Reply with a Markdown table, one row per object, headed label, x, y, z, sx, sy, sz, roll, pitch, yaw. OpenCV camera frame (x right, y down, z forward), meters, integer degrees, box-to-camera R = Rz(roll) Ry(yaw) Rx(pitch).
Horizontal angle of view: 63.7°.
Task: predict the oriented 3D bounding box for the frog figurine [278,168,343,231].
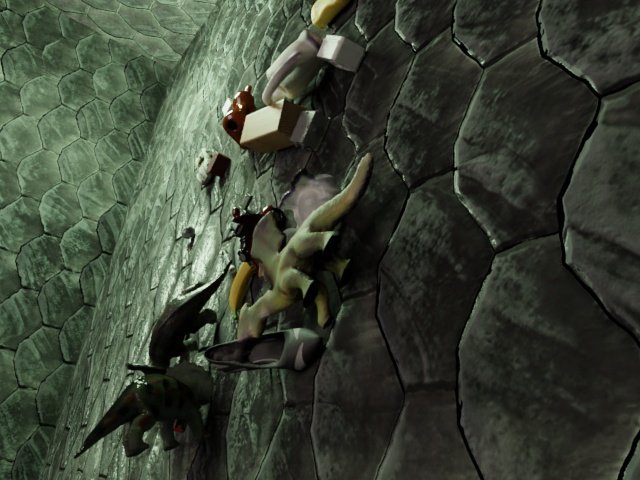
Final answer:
| label | x | y | z | sx | sy | sz | roll | pitch | yaw |
| --- | --- | --- | --- | --- | --- | --- | --- | --- | --- |
| frog figurine | 0.003 | -0.053 | 1.050 | 0.136 | 0.123 | 0.161 | -44 | 71 | 21 |

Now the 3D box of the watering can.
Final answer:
| label | x | y | z | sx | sy | sz | roll | pitch | yaw |
| --- | --- | --- | --- | --- | --- | --- | --- | --- | --- |
| watering can | -0.073 | -0.452 | 1.409 | 0.224 | 0.104 | 0.349 | -46 | 6 | 4 |

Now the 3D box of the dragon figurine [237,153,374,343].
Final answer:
| label | x | y | z | sx | sy | sz | roll | pitch | yaw |
| --- | --- | --- | --- | --- | --- | --- | --- | --- | --- |
| dragon figurine | -0.051 | 0.012 | 0.963 | 0.245 | 0.121 | 0.410 | 22 | 90 | 40 |
